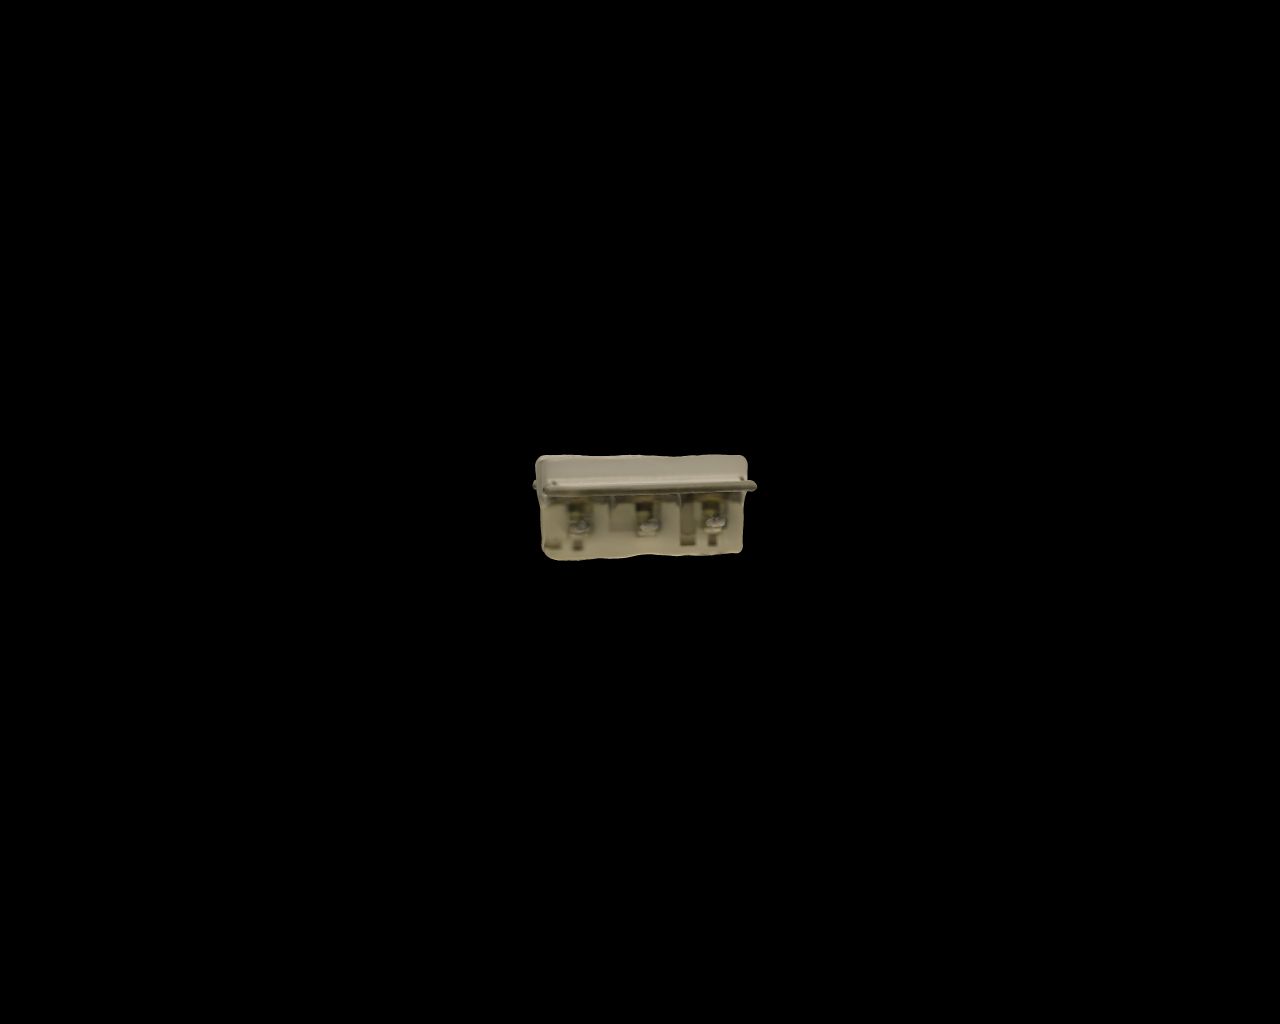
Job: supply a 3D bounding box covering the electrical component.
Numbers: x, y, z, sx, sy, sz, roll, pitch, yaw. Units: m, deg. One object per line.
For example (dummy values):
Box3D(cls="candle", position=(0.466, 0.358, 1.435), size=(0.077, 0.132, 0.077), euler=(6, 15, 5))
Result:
Box3D(cls="electrical component", position=(0.001, -0.003, 0.650), size=(0.121, 0.063, 0.079), euler=(-1, 4, -11))
